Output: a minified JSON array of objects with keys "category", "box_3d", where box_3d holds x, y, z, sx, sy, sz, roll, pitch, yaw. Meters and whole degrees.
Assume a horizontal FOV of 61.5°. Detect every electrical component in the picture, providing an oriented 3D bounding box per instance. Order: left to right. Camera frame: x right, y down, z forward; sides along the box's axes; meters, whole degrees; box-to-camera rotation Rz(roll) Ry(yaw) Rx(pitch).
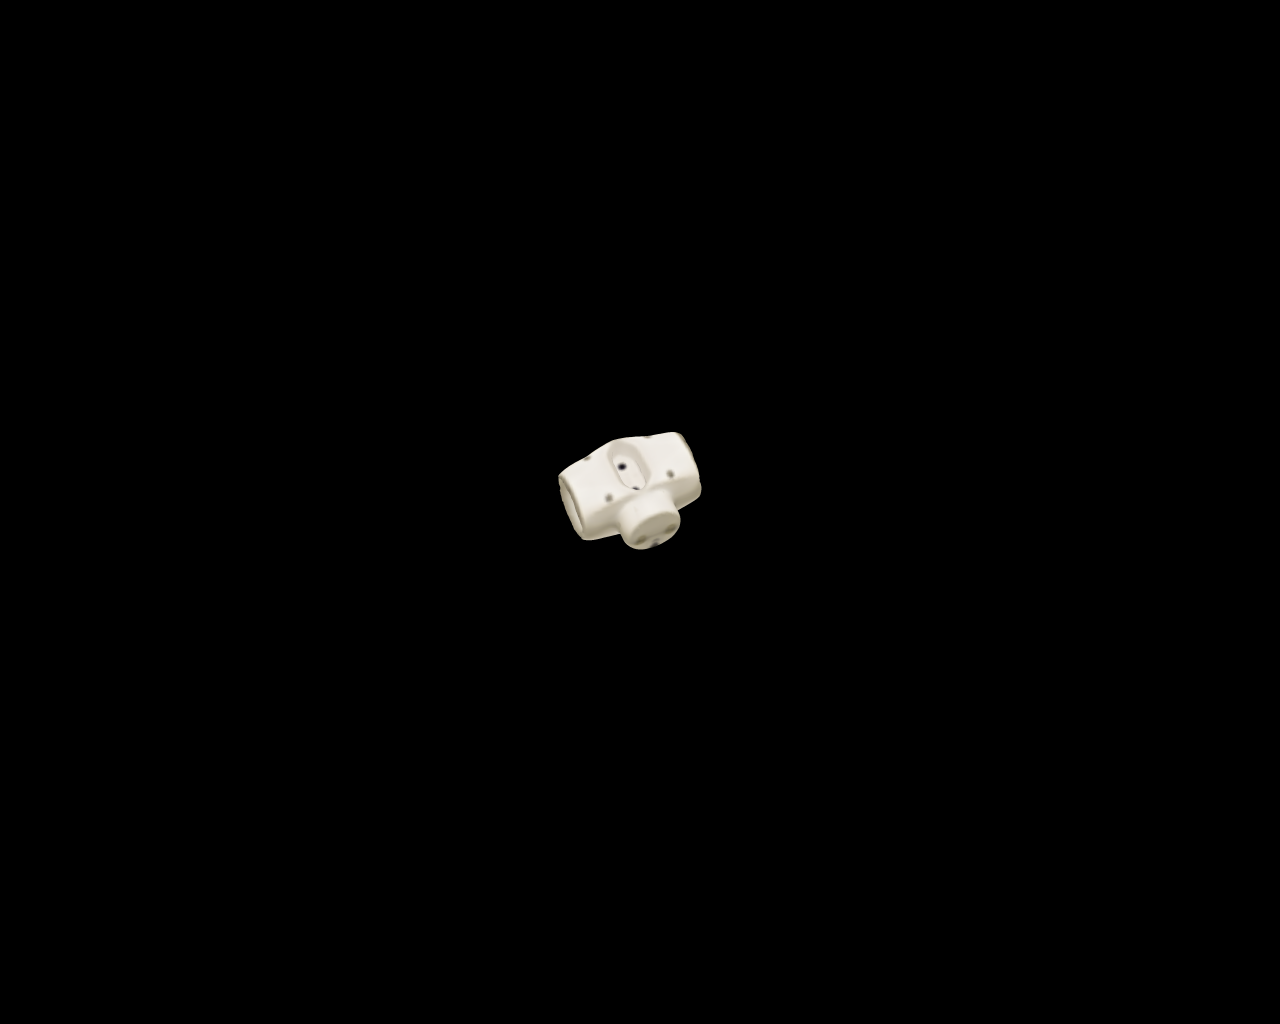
[{"category":"electrical component","box_3d":[0.001,-0.003,0.650,0.077,0.079,0.043,-20,-31,-13]}]
